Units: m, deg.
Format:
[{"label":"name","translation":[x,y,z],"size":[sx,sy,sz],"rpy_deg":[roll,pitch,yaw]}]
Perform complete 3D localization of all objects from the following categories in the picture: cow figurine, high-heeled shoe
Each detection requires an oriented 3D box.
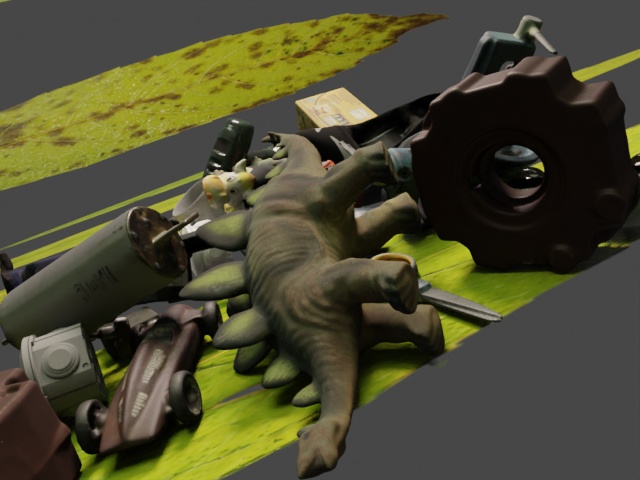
[{"label":"cow figurine","translation":[-0.098,-0.076,0.779],"size":[0.098,0.068,0.167],"rpy_deg":[-20,0,15]},{"label":"high-heeled shoe","translation":[0.086,-0.165,0.764],"size":[0.248,0.145,0.086],"rpy_deg":[4,36,-40]}]

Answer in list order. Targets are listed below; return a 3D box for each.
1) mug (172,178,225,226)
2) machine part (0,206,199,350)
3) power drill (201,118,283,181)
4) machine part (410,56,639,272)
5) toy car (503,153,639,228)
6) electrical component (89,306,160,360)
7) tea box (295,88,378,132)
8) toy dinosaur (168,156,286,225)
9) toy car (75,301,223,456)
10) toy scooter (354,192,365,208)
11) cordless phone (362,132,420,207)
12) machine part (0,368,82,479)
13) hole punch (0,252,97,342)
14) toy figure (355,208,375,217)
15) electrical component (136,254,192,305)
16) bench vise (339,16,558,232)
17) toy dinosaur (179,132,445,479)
[{"label":"mug","translation":[-0.160,-0.026,0.817],"size":[0.081,0.107,0.110],"rpy_deg":[-33,31,25]},{"label":"machine part","translation":[-0.211,0.041,0.502],"size":[0.243,0.079,0.079],"rpy_deg":[-29,12,17]},{"label":"power drill","translation":[-0.160,-0.127,1.095],"size":[0.086,0.231,0.207],"rpy_deg":[26,17,32]},{"label":"machine part","translation":[0.158,-0.056,0.436],"size":[0.179,0.179,0.056],"rpy_deg":[-5,23,42]},{"label":"toy car","translation":[0.233,-0.040,0.500],"size":[0.073,0.056,0.202],"rpy_deg":[-22,12,-33]},{"label":"electrical component","translation":[-0.213,0.095,0.582],"size":[0.078,0.045,0.102],"rpy_deg":[-27,18,-21]},{"label":"tea box","translation":[0.034,-0.184,0.895],"size":[0.098,0.068,0.170],"rpy_deg":[-18,39,-13]},{"label":"toy dinosaur","translation":[-0.084,-0.089,0.948],"size":[0.192,0.131,0.405],"rpy_deg":[-5,27,43]},{"label":"toy car","translation":[-0.136,0.104,0.454],"size":[0.089,0.053,0.202],"rpy_deg":[-15,14,3]},{"label":"toy scooter","translation":[-0.028,-0.028,0.731],"size":[0.184,0.075,0.135],"rpy_deg":[-20,14,13]},{"label":"cordless phone","translation":[0.141,-0.094,0.776],"size":[0.146,0.088,0.184],"rpy_deg":[-27,-1,-26]},{"label":"machine part","translation":[-0.274,0.171,0.323],"size":[0.201,0.087,0.201],"rpy_deg":[-17,14,9]},{"label":"hole punch","translation":[-0.298,0.072,0.617],"size":[0.092,0.142,0.116],"rpy_deg":[-16,5,-19]},{"label":"toy figure","translation":[-0.001,-0.003,0.631],"size":[0.155,0.057,0.064],"rpy_deg":[-11,38,19]},{"label":"electrical component","translation":[-0.204,0.038,0.634],"size":[0.048,0.075,0.119],"rpy_deg":[-13,-14,26]},{"label":"bench vise","translation":[0.157,-0.124,0.585],"size":[0.224,0.240,0.129],"rpy_deg":[3,41,-18]},{"label":"toy dinosaur","translation":[-0.014,-0.006,0.475],"size":[0.199,0.104,0.472],"rpy_deg":[-19,32,14]}]
